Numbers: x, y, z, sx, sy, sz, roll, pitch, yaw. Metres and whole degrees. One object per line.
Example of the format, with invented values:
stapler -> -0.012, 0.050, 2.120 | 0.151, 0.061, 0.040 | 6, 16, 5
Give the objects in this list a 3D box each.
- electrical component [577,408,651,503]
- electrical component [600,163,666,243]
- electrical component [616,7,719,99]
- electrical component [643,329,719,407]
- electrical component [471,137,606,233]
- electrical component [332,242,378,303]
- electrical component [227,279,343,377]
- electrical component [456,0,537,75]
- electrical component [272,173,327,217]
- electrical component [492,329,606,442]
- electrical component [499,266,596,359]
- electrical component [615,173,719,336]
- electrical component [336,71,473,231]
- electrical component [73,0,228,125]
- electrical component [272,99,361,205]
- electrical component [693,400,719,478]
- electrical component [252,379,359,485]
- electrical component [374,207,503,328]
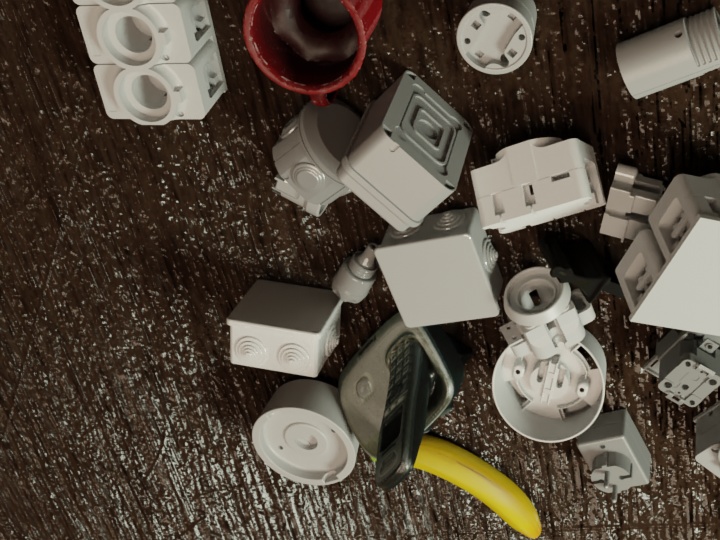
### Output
electrical component -> 0.237, 0.182, 1.006 | 0.047, 0.076, 0.065 | -18, 119, 29
electrical component -> 0.225, -0.049, 0.853 | 0.055, 0.048, 0.066 | 17, 129, 15
electrical component -> 0.230, -0.157, 0.769 | 0.081, 0.043, 0.043 | -18, 119, 29
electrical component -> 0.283, 0.078, 0.920 | 0.042, 0.063, 0.081 | 29, 129, -5
electrical component -> 0.139, -0.069, 0.847 | 0.089, 0.050, 0.055 | -16, 78, 28
electrical component -> 0.000, 0.000, 0.972 | 0.035, 0.035, 0.061 | 29, 127, -4
electrical component -> -0.068, 0.054, 0.996 | 0.100, 0.099, 0.048 | 8, 116, 12
electrical component -> 0.102, -0.179, 0.792 | 0.055, 0.047, 0.055 | 9, 129, 12
electrical component -> -0.048, -0.073, 0.929 | 0.046, 0.040, 0.040 | 26, 130, 5
electrical component -> 0.172, 0.096, 0.965 | 0.099, 0.064, 0.099 | 9, 117, 18
electrical component -> 0.155, 0.034, 0.916 | 0.078, 0.058, 0.057 | -28, 135, 5
electrical component -> 0.304, -0.005, 0.818 | 0.186, 0.060, 0.105 | 9, 132, -16
electrical component -> 0.036, -0.093, 0.838 | 0.078, 0.113, 0.057 | 40, 125, -14
electrical component -> -0.172, -0.197, 0.859 | 0.089, 0.061, 0.150 | 3, 127, 16
electrical component -> -0.027, -0.097, 0.878 | 0.080, 0.080, 0.051 | 44, 132, -16
electrical component -> 0.394, 0.132, 0.927 | 0.105, 0.060, 0.186 | 36, 129, -10
electrical component -> -0.049, 0.159, 1.094 | 0.108, 0.060, 0.108 | 9, 128, 12
electrical component -> 0.071, -0.003, 0.937 | 0.100, 0.048, 0.099 | -9, 123, 24
